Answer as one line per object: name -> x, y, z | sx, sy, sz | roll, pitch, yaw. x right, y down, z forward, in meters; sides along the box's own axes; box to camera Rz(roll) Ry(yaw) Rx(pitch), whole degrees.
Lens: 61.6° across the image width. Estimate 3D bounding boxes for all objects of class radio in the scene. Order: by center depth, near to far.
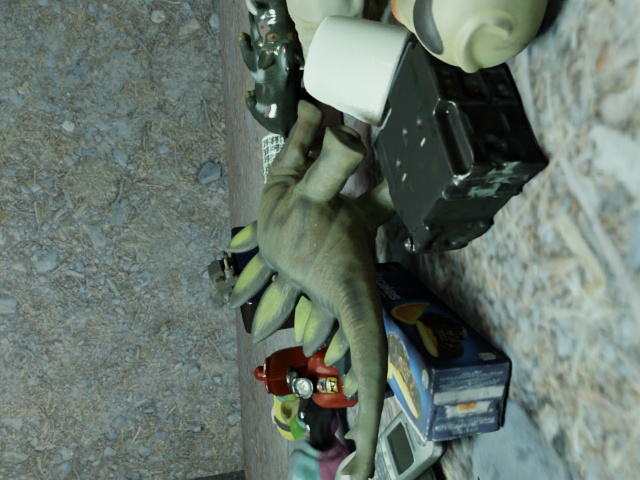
radio -> -0.083, 0.059, 0.955 | 0.230, 0.131, 0.073 | -114, 23, -53

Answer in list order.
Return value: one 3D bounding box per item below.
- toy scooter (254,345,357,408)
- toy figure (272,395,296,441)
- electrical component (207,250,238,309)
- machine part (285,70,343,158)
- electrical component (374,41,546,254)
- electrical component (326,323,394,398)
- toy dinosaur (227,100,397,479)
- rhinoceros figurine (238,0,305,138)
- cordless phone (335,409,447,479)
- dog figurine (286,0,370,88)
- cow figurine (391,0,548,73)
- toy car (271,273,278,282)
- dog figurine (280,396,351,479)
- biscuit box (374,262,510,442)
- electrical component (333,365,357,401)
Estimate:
toy scooter -> -0.013, 0.174, 0.700 | 0.184, 0.135, 0.075 | 169, 98, -75
toy figure -> -0.051, 0.294, 1.009 | 0.089, 0.082, 0.180 | -115, 27, -61
electrical component -> -0.159, 0.063, 0.908 | 0.078, 0.045, 0.102 | 62, 176, -19
machine part -> -0.013, -0.153, 0.763 | 0.179, 0.056, 0.179 | 177, 90, -75
electrical component -> 0.086, -0.072, 0.381 | 0.114, 0.058, 0.134 | 112, 150, -58
electrical component -> 0.046, 0.106, 0.557 | 0.119, 0.075, 0.047 | -132, 37, -53
toy dinosaur -> -0.001, -0.002, 0.496 | 0.198, 0.105, 0.472 | -58, 22, 16
rhinoceros figurine -> -0.055, -0.212, 0.631 | 0.112, 0.073, 0.190 | -107, 14, -46
cordless phone -> 0.082, 0.226, 0.451 | 0.184, 0.089, 0.147 | 107, 155, -46
dog figurine -> 0.020, -0.258, 0.540 | 0.190, 0.121, 0.172 | 75, -141, -69
cow figurine -> 0.096, -0.175, 0.254 | 0.127, 0.085, 0.194 | -100, 16, -46
toy car -> 0.004, 0.027, 0.667 | 0.162, 0.109, 0.102 | -98, -13, -47
dog figurine -> -0.003, 0.330, 0.784 | 0.219, 0.108, 0.191 | -107, 15, -56
biscuit box -> 0.076, 0.080, 0.457 | 0.203, 0.063, 0.059 | -130, 39, -67
electrical component -> 0.044, 0.131, 0.601 | 0.021, 0.063, 0.094 | 102, 160, -50
